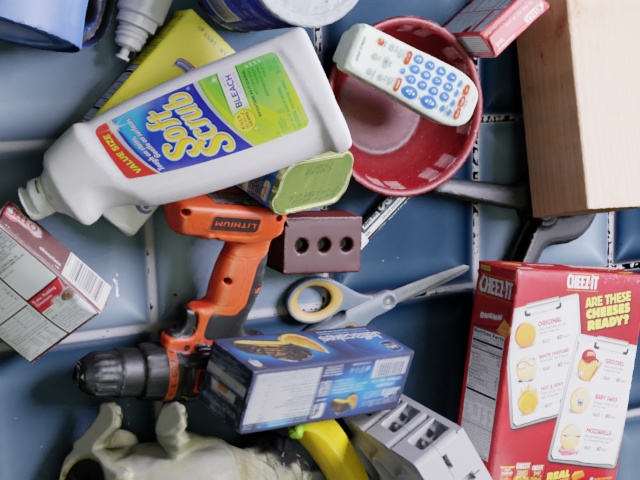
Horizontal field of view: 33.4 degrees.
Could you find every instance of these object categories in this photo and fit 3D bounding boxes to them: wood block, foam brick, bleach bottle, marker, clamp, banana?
[{"bbox_3d":[0.253,-0.129,1.018,0.090,0.090,0.206,-5,88,-24],"label":"wood block"},{"bbox_3d":[-0.006,0.001,0.964,0.078,0.051,0.053,-2,99,-24],"label":"foam brick"},{"bbox_3d":[-0.109,-0.070,0.822,0.251,0.068,0.102,-23,81,2],"label":"bleach bottle"},{"bbox_3d":[0.070,-0.036,1.011,0.121,0.020,0.020,-46,113,-11],"label":"marker"},{"bbox_3d":[0.208,-0.034,1.062,0.209,0.036,0.164,-38,107,-18],"label":"clamp"},{"bbox_3d":[0.010,0.208,0.995,0.037,0.069,0.197,-14,132,21],"label":"banana"}]

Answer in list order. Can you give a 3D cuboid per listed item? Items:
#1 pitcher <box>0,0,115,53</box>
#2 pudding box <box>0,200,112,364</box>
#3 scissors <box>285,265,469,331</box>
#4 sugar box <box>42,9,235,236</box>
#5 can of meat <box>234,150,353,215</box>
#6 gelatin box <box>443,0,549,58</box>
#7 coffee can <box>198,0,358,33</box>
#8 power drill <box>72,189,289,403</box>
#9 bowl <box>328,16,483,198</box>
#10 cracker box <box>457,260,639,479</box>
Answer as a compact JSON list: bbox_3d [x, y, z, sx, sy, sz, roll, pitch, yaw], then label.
[{"bbox_3d":[-0.211,-0.267,0.799,0.145,0.149,0.243,14,89,-10],"label":"pitcher"},{"bbox_3d":[-0.239,0.035,0.851,0.090,0.039,0.113,-34,114,24],"label":"pudding box"},{"bbox_3d":[0.048,0.046,1.015,0.201,0.016,0.096,-36,112,-15],"label":"scissors"},{"bbox_3d":[-0.138,-0.098,0.893,0.093,0.048,0.176,42,79,-24],"label":"sugar box"},{"bbox_3d":[-0.033,-0.066,0.901,0.101,0.084,0.057,-15,132,-48],"label":"can of meat"},{"bbox_3d":[0.157,-0.200,0.985,0.073,0.089,0.030,-43,113,-13],"label":"gelatin box"},{"bbox_3d":[-0.036,-0.222,0.867,0.102,0.140,0.103,-4,100,-24],"label":"coffee can"},{"bbox_3d":[-0.110,0.050,0.904,0.184,0.057,0.188,1,113,-32],"label":"power drill"},{"bbox_3d":[0.067,-0.121,0.976,0.161,0.055,0.162,-4,100,-24],"label":"bowl"},{"bbox_3d":[0.220,0.130,1.031,0.163,0.072,0.214,4,96,-29],"label":"cracker box"}]
